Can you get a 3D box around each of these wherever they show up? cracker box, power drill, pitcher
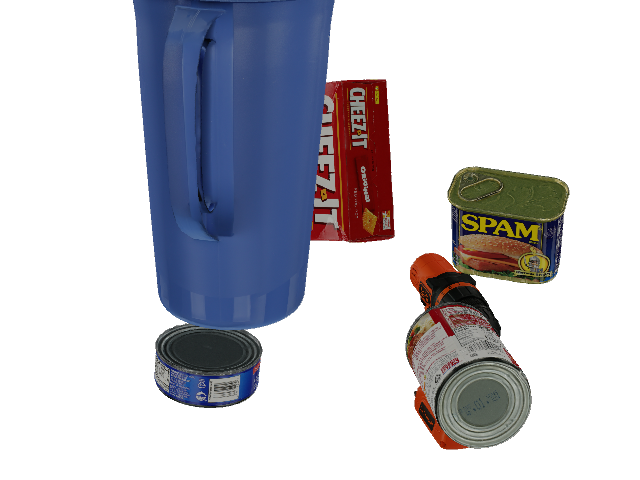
[{"bbox_3d":[-0.020,-0.083,1.147,0.071,0.164,0.214,-8,7,-38],"label":"cracker box"},{"bbox_3d":[0.144,0.125,1.142,0.057,0.188,0.184,-6,23,-11],"label":"power drill"},{"bbox_3d":[-0.063,-0.061,0.728,0.149,0.243,0.145,-13,28,-31],"label":"pitcher"}]

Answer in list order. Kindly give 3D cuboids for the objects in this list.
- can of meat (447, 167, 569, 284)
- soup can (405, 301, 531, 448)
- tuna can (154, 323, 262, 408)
[{"bbox_3d":[0.166,-0.011,0.950,0.102,0.084,0.057,10,45,18],"label":"can of meat"},{"bbox_3d":[0.103,0.093,0.753,0.068,0.068,0.102,0,18,-7],"label":"soup can"},{"bbox_3d":[-0.091,0.100,0.861,0.086,0.034,0.086,5,22,-2],"label":"tuna can"}]
